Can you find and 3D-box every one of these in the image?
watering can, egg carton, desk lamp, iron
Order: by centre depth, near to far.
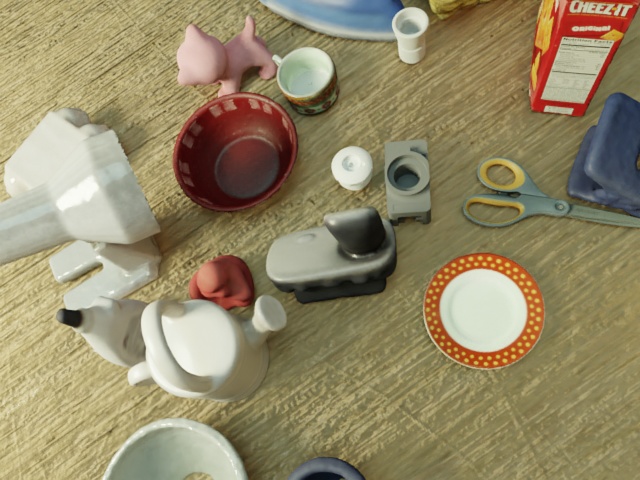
[{"bbox_3d":[-0.120,0.108,0.591,0.173,0.194,0.100,-45,70,-4],"label":"watering can"},{"bbox_3d":[-0.259,-0.009,0.644,0.203,0.214,0.118,-31,70,1],"label":"desk lamp"},{"bbox_3d":[0.009,-0.355,0.737,0.257,0.141,0.119,30,81,18],"label":"iron"},{"bbox_3d":[-0.343,-0.102,0.765,0.107,0.069,0.150,33,82,18],"label":"egg carton"}]

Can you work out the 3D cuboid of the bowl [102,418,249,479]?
[{"bbox_3d":[-0.143,0.277,0.608,0.167,0.075,0.167,-3,73,10],"label":"bowl"}]

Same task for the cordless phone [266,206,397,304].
[{"bbox_3d":[0.006,0.002,0.605,0.147,0.185,0.094,-13,71,7],"label":"cordless phone"}]

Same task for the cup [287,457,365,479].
[{"bbox_3d":[0.002,0.269,0.571,0.117,0.095,0.091,-29,70,1],"label":"cup"}]

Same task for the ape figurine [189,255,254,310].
[{"bbox_3d":[-0.116,0.049,0.663,0.077,0.092,0.076,23,79,17],"label":"ape figurine"}]

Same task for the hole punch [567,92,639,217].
[{"bbox_3d":[0.337,-0.092,0.620,0.101,0.091,0.109,20,78,16],"label":"hole punch"}]

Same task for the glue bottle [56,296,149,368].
[{"bbox_3d":[-0.232,0.095,0.628,0.037,0.173,0.078,11,76,14],"label":"glue bottle"}]

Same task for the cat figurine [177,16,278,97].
[{"bbox_3d":[-0.128,-0.240,0.740,0.128,0.118,0.067,-35,70,-1],"label":"cat figurine"}]
